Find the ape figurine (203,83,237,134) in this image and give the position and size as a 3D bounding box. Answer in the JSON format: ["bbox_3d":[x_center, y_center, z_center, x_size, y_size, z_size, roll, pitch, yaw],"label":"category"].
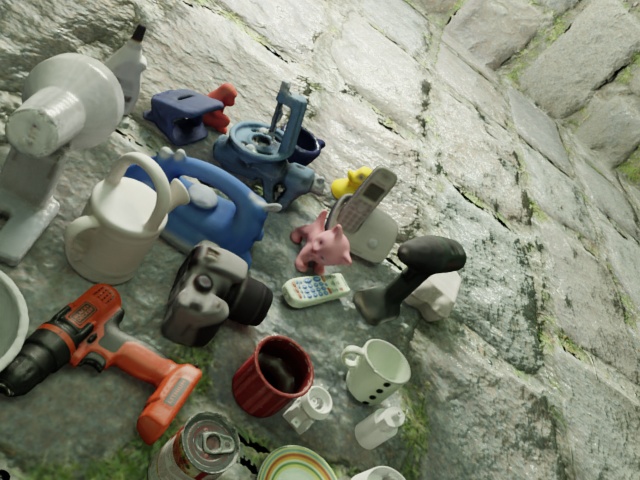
[{"bbox_3d":[-0.194,-0.267,1.122,0.076,0.092,0.078,29,38,-19],"label":"ape figurine"}]

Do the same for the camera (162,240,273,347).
[{"bbox_3d":[-0.136,0.079,0.819,0.137,0.100,0.143,27,39,-20],"label":"camera"}]

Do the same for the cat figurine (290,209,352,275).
[{"bbox_3d":[0.009,0.004,1.019,0.067,0.117,0.127,16,44,-32],"label":"cat figurine"}]

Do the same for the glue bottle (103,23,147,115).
[{"bbox_3d":[-0.323,-0.286,0.950,0.078,0.173,0.037,10,47,-37],"label":"glue bottle"}]

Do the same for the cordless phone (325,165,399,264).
[{"bbox_3d":[0.109,-0.051,1.111,0.148,0.184,0.094,26,39,-21],"label":"cordless phone"}]

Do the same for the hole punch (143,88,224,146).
[{"bbox_3d":[-0.248,-0.239,1.043,0.101,0.091,0.109,45,36,3],"label":"hole punch"}]

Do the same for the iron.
[{"bbox_3d":[-0.189,-0.069,0.884,0.259,0.141,0.118,33,37,-14],"label":"iron"}]

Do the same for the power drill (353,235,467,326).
[{"bbox_3d":[0.158,0.065,1.020,0.230,0.208,0.075,-9,60,-48],"label":"power drill"}]

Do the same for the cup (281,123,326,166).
[{"bbox_3d":[-0.050,-0.174,1.163,0.118,0.094,0.091,-8,59,-47],"label":"cup"}]

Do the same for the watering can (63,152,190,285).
[{"bbox_3d":[-0.249,-0.038,0.751,0.101,0.193,0.173,37,36,-8],"label":"watering can"}]

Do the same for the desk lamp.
[{"bbox_3d":[-0.347,-0.110,0.715,0.118,0.213,0.203,30,38,-18],"label":"desk lamp"}]

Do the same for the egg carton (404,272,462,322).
[{"bbox_3d":[0.231,0.095,1.178,0.107,0.069,0.150,40,36,-4],"label":"egg carton"}]

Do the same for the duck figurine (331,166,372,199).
[{"bbox_3d":[0.088,-0.121,1.246,0.105,0.086,0.077,18,43,-30],"label":"duck figurine"}]

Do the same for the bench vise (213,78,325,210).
[{"bbox_3d":[-0.065,-0.176,1.044,0.208,0.219,0.121,24,40,-24],"label":"bench vise"}]

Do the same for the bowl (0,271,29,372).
[{"bbox_3d":[-0.394,0.094,0.581,0.168,0.074,0.167,26,39,-23],"label":"bowl"}]
